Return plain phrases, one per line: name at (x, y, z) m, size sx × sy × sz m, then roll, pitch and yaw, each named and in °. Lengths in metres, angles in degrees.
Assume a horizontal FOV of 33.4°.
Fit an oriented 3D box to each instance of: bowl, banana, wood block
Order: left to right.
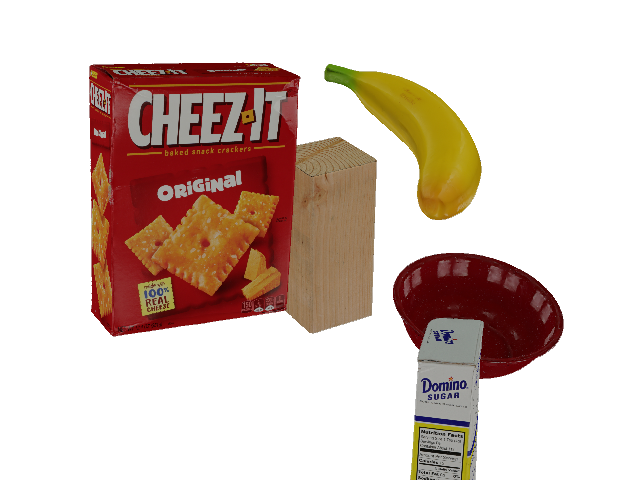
wood block at (0.005, -0.006, 1.275) m, size 0.090 × 0.206 × 0.090 m, roll -15°, pitch 31°, yaw -26°
banana at (0.062, -0.063, 0.672) m, size 0.069 × 0.037 × 0.198 m, roll -7°, pitch 31°, yaw -16°
bowl at (0.144, 0.080, 1.009) m, size 0.162 × 0.055 × 0.162 m, roll 6°, pitch 34°, yaw -4°

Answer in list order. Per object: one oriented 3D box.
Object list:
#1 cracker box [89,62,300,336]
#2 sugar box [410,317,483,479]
cracker box at (-0.105, -0.037, 0.893) m, size 0.163 × 0.214 × 0.072 m, roll -6°, pitch 20°, yaw -28°
sugar box at (0.087, 0.151, 0.751) m, size 0.048 × 0.176 × 0.093 m, roll 2°, pitch 14°, yaw 11°
